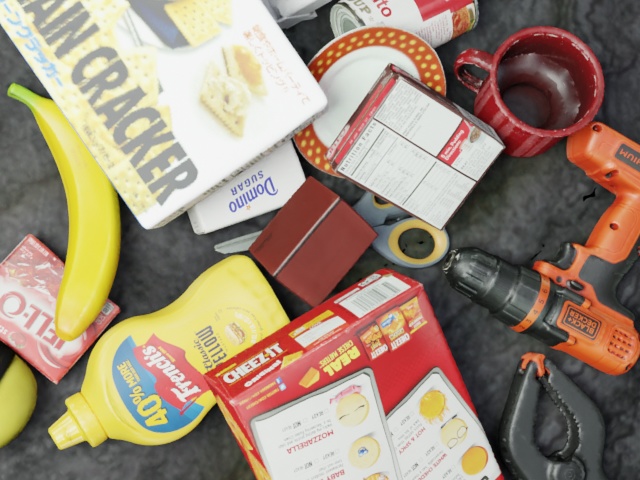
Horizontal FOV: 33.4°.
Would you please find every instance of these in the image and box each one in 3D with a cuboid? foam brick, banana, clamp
[{"bbox_3d":[-0.005,0.001,0.811,0.078,0.053,0.051,-50,125,2],"label":"foam brick"},{"bbox_3d":[-0.180,-0.023,0.783,0.069,0.037,0.198,-8,72,-29],"label":"banana"},{"bbox_3d":[0.212,0.196,0.892,0.164,0.036,0.210,-7,89,-13],"label":"clamp"}]

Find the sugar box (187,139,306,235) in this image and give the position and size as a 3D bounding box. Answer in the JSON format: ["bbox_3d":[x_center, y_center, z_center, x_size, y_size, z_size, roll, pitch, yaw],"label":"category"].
[{"bbox_3d":[-0.081,-0.100,0.829,0.093,0.048,0.176,-19,95,-17],"label":"sugar box"}]

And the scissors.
[{"bbox_3d":[0.023,0.003,0.865,0.201,0.016,0.096,-28,95,-16],"label":"scissors"}]

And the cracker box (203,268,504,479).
[{"bbox_3d":[0.033,0.152,0.801,0.164,0.072,0.213,-31,113,-15],"label":"cracker box"}]

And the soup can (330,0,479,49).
[{"bbox_3d":[0.068,-0.180,0.865,0.102,0.069,0.068,-28,94,-15],"label":"soup can"}]

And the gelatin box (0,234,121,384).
[{"bbox_3d":[-0.205,0.051,0.789,0.089,0.030,0.073,42,76,-9],"label":"gelatin box"}]

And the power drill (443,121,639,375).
[{"bbox_3d":[0.213,-0.002,0.901,0.184,0.057,0.187,28,80,-12],"label":"power drill"}]

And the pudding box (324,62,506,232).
[{"bbox_3d":[0.074,-0.070,0.828,0.113,0.039,0.090,29,108,-23],"label":"pudding box"}]

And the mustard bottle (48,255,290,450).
[{"bbox_3d":[-0.114,0.097,0.797,0.191,0.058,0.096,-31,100,-16],"label":"mustard bottle"}]

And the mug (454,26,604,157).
[{"bbox_3d":[0.164,-0.121,0.877,0.117,0.081,0.093,23,76,-1],"label":"mug"}]
